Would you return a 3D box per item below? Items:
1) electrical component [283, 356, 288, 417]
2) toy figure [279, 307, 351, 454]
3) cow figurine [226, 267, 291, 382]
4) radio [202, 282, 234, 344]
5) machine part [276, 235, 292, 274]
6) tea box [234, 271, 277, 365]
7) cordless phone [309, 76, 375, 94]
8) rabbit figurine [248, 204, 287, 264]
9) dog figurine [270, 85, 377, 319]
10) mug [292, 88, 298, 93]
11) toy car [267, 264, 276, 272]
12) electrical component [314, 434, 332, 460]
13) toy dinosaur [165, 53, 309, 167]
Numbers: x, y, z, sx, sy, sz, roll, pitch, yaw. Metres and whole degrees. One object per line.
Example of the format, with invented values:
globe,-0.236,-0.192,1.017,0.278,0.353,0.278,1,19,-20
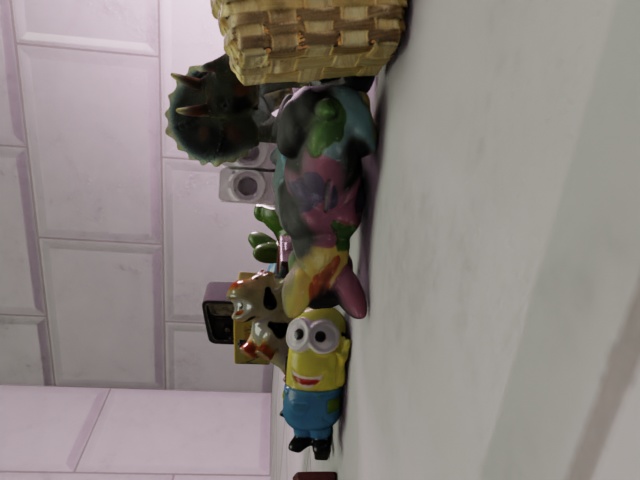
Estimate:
electrical component,-0.012,0.186,0.748,0.048,0.075,0.119,-110,27,-76
toy figure,-0.009,0.172,0.682,0.089,0.082,0.180,-145,56,-80
cow figurine,-0.061,0.126,0.811,0.085,0.194,0.127,-13,41,49
radio,-0.134,0.162,1.171,0.073,0.230,0.131,-88,1,-55
machine part,-0.040,0.104,0.991,0.201,0.087,0.201,-104,20,-69
tea box,-0.114,0.141,0.943,0.169,0.068,0.098,99,172,-51
cordless phone,0.029,-0.239,0.665,0.184,0.089,0.146,-40,-47,-82
rabbit figurine,-0.066,-0.001,1.109,0.121,0.159,0.170,-120,18,-62
dog figurine,0.005,-0.027,0.571,0.191,0.108,0.219,112,157,-62
mug,-0.003,-0.217,0.854,0.109,0.081,0.107,111,154,-52
toy car,-0.067,0.096,1.253,0.103,0.109,0.161,27,104,59
electrical component,0.003,0.284,0.777,0.094,0.021,0.063,-102,16,-65
toy dinosaur,-0.117,-0.198,0.747,0.405,0.192,0.131,-125,31,-66
